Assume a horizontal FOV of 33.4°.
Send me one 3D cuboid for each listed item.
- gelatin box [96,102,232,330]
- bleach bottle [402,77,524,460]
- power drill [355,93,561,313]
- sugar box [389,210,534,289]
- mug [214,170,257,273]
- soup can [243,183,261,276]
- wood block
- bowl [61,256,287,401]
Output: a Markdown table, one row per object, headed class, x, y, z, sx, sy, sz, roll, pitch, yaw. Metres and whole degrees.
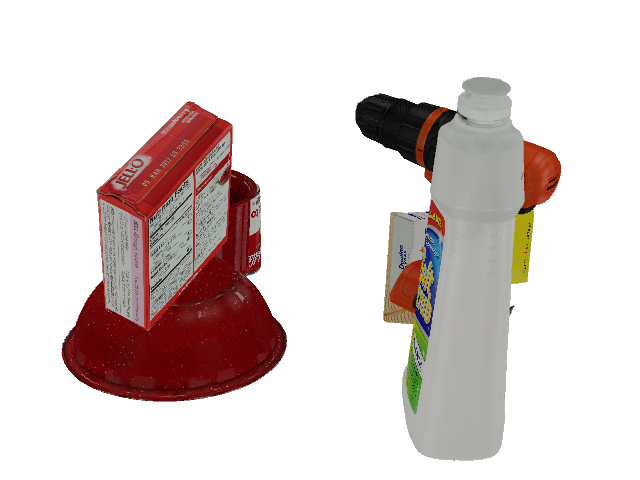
| class | x | y | z | sx | sy | sz | roll | pitch | yaw |
| --- | --- | --- | --- | --- | --- | --- | --- | --- | --- |
| gelatin box | -0.075 | -0.011 | 0.516 | 0.030 | 0.089 | 0.073 | 26 | 51 | 15 |
| bleach bottle | 0.093 | 0.016 | 0.680 | 0.068 | 0.251 | 0.102 | 1 | 30 | 0 |
| power drill | 0.103 | -0.021 | 0.898 | 0.185 | 0.188 | 0.057 | 26 | 41 | 31 |
| sugar box | 0.167 | 0.010 | 1.252 | 0.175 | 0.093 | 0.048 | -7 | 17 | -31 |
| mug | -0.105 | -0.006 | 0.949 | 0.093 | 0.081 | 0.117 | 5 | 27 | 3 |
| soup can | -0.105 | -0.016 | 1.268 | 0.068 | 0.102 | 0.068 | 1 | 25 | -1 |
| wood block | 0.144 | 0.038 | 1.589 | 0.091 | 0.090 | 0.206 | 4 | 24 | 3 |
| bowl | -0.104 | 0.051 | 0.762 | 0.162 | 0.055 | 0.162 | 1 | 23 | -1 |
